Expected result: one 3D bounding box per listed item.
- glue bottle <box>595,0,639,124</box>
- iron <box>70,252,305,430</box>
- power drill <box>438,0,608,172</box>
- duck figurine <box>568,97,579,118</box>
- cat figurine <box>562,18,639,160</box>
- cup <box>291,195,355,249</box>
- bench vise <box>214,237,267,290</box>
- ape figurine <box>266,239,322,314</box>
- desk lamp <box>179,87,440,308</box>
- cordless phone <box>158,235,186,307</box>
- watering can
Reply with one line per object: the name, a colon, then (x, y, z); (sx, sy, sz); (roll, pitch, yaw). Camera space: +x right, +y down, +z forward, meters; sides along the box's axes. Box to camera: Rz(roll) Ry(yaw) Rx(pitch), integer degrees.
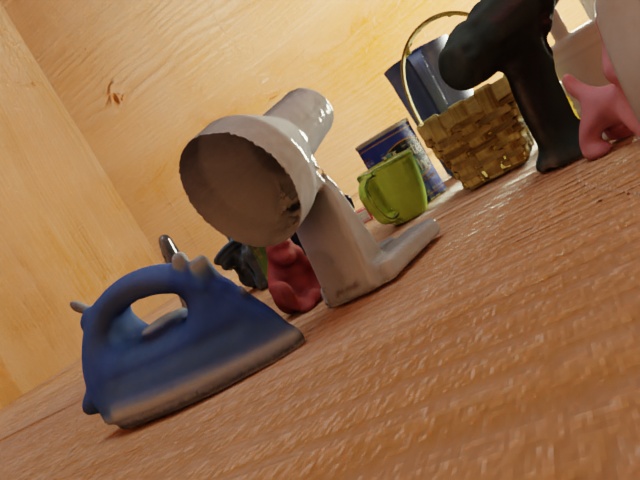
glue bottle: (0.226, -0.143, 0.407); (0.037, 0.173, 0.078); (-26, 6, 43)
iron: (-0.145, 0.081, 0.561); (0.257, 0.141, 0.119); (-28, 5, 30)
power drill: (0.241, -0.192, 0.624); (0.230, 0.208, 0.075); (-33, 5, -25)
duck figurine: (0.383, -0.226, 0.870); (0.105, 0.086, 0.077); (-33, 5, -29)
cat figurine: (0.273, -0.147, 0.511); (0.067, 0.118, 0.127); (-33, 5, -23)
cup: (0.007, 0.003, 0.743); (0.117, 0.095, 0.092); (-30, 5, 13)
bench vise: (-0.151, -0.011, 1.134); (0.122, 0.220, 0.207); (-34, 6, -39)
ape figurine: (-0.034, 0.035, 0.665); (0.078, 0.092, 0.076); (-32, 5, -21)
desk lamp: (-0.008, -0.042, 0.566); (0.117, 0.213, 0.204); (-27, 6, 41)
cordless phone: (-0.240, 0.072, 1.021); (0.094, 0.185, 0.147); (-33, 5, -23)
watering can: (0.338, -0.248, 0.705); (0.172, 0.194, 0.101); (-26, 6, 44)
